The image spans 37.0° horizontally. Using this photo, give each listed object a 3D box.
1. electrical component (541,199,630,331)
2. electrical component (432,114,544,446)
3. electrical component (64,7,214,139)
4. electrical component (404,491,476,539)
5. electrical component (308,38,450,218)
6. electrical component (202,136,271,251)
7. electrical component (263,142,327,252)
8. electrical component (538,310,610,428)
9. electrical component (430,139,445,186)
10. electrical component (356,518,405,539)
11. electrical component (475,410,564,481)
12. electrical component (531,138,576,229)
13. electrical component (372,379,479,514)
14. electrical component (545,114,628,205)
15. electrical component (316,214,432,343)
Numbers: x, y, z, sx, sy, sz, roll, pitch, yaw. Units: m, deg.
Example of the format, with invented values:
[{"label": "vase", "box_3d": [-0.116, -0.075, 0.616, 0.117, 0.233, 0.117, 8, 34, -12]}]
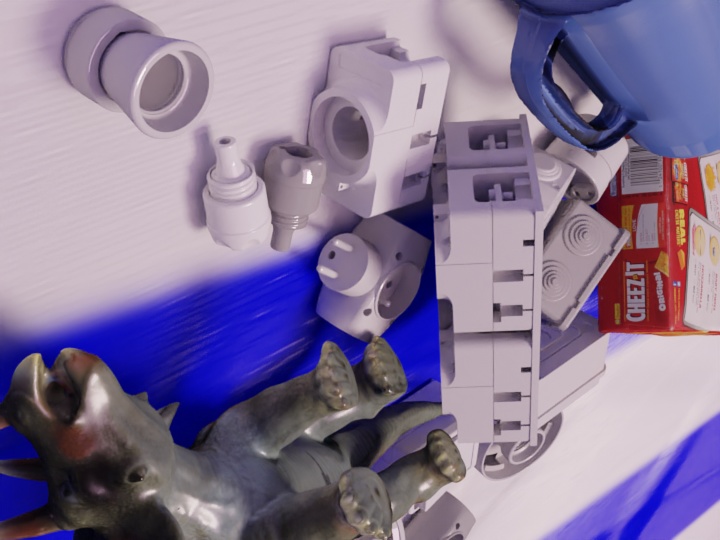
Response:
[{"label": "electrical component", "box_3d": [0.145, -0.007, 0.814, 0.048, 0.100, 0.099, 36, 85, -11]}, {"label": "electrical component", "box_3d": [0.079, 0.010, 0.684, 0.105, 0.060, 0.186, -87, 173, -52]}, {"label": "electrical component", "box_3d": [-0.099, -0.088, 0.477, 0.045, 0.055, 0.045, -31, 138, -34]}, {"label": "electrical component", "box_3d": [0.065, 0.244, 0.952, 0.077, 0.044, 0.079, -46, 144, -17]}, {"label": "electrical component", "box_3d": [0.008, -0.082, 0.620, 0.056, 0.050, 0.089, -20, 131, -42]}, {"label": "electrical component", "box_3d": [-0.067, -0.042, 0.571, 0.035, 0.035, 0.061, -34, 137, -31]}, {"label": "electrical component", "box_3d": [-0.040, -0.039, 0.608, 0.035, 0.035, 0.061, -18, 132, -44]}, {"label": "electrical component", "box_3d": [0.146, 0.077, 0.892, 0.113, 0.078, 0.057, -27, 132, -37]}, {"label": "electrical component", "box_3d": [0.063, -0.057, 0.723, 0.035, 0.035, 0.061, -23, 135, -40]}, {"label": "electrical component", "box_3d": [-0.012, 0.207, 0.780, 0.108, 0.060, 0.108, -7, 99, -46]}, {"label": "electrical component", "box_3d": [0.130, 0.135, 0.951, 0.099, 0.064, 0.099, -23, 137, -22]}, {"label": "electrical component", "box_3d": [0.112, -0.051, 0.756, 0.080, 0.051, 0.080, -56, 169, -17]}, {"label": "electrical component", "box_3d": [0.056, 0.136, 0.840, 0.096, 0.061, 0.061, -29, 136, -36]}, {"label": "electrical component", "box_3d": [0.171, -0.085, 0.818, 0.047, 0.055, 0.055, -51, 145, -17]}, {"label": "electrical component", "box_3d": [0.000, 0.000, 0.679, 0.079, 0.044, 0.077, 25, 96, -56]}]
